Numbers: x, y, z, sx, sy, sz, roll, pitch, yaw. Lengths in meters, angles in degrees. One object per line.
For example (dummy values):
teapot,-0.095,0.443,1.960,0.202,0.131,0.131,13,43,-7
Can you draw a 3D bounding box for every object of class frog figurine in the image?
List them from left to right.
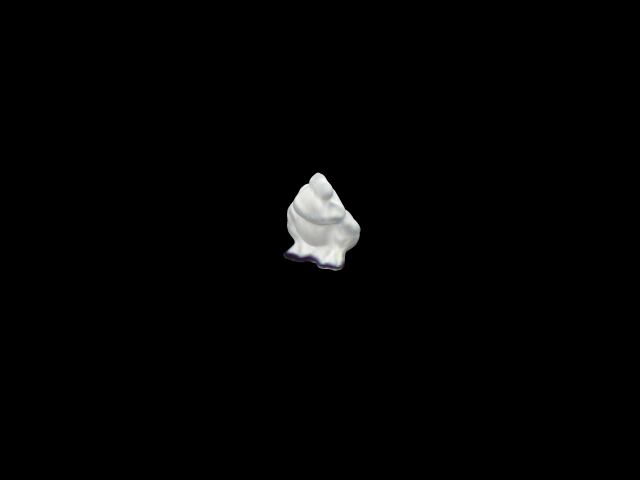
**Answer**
frog figurine,0.003,-0.043,0.850,0.124,0.156,0.139,-21,33,-35
